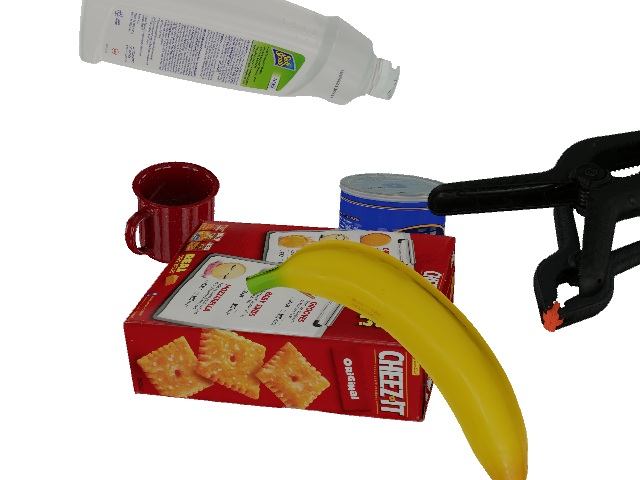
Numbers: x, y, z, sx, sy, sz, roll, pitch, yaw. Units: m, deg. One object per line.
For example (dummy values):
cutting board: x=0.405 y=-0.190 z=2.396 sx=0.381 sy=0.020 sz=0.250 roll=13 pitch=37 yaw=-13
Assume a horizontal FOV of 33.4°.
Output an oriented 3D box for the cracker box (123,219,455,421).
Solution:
cracker box: x=-0.015 y=0.055 z=0.797 sx=0.214 sy=0.072 sz=0.164 roll=4 pitch=28 yaw=14

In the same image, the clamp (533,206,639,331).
clamp: x=0.263 y=0.022 z=1.097 sx=0.120 sy=0.039 sz=0.171 roll=28 pitch=51 yaw=32

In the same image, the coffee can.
coffee can: x=0.066 y=0.014 z=1.017 sx=0.103 sy=0.140 sz=0.103 roll=3 pitch=14 yaw=-1

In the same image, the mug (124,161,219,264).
mug: x=-0.165 y=-0.023 z=1.160 sx=0.093 sy=0.081 sz=0.117 roll=26 pitch=41 yaw=27

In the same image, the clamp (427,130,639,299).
clamp: x=0.212 y=-0.032 z=0.823 sx=0.209 sy=0.036 sz=0.165 roll=-23 pitch=40 yaw=-23

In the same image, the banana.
banana: x=0.054 y=0.059 z=0.607 sx=0.198 sy=0.070 sz=0.037 roll=39 pitch=30 yaw=4

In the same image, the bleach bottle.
bleach bottle: x=-0.062 y=-0.156 z=0.854 sx=0.250 sy=0.068 sz=0.103 roll=16 pitch=-29 yaw=-7
